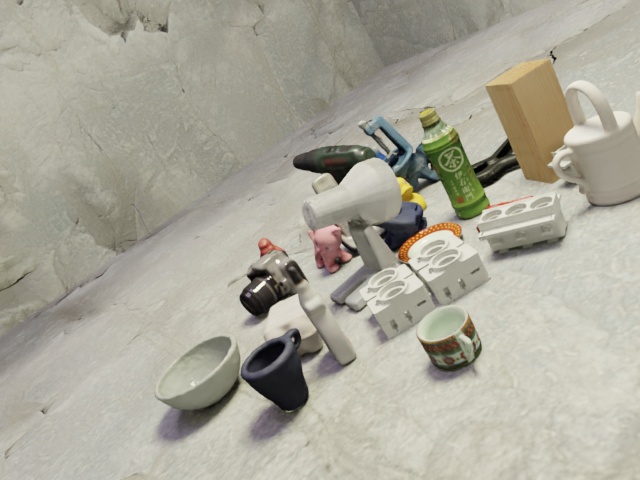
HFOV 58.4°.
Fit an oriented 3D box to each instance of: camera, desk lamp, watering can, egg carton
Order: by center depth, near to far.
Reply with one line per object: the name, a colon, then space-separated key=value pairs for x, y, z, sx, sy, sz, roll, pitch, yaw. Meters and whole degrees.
watering can: x=0.440 y=-0.164 z=0.890 sx=0.173 sy=0.194 sz=0.100 roll=-37 pitch=20 yaw=-17
egg carton: x=-0.042 y=0.151 z=1.022 sx=0.107 sy=0.069 sz=0.150 roll=-27 pitch=19 yaw=12
desk lamp: x=0.072 y=-0.018 z=1.053 sx=0.203 sy=0.214 sz=0.117 roll=-39 pitch=20 yaw=-22
camera: x=-0.121 y=0.092 z=1.248 sx=0.137 sy=0.101 sz=0.142 roll=-42 pitch=21 yaw=-29

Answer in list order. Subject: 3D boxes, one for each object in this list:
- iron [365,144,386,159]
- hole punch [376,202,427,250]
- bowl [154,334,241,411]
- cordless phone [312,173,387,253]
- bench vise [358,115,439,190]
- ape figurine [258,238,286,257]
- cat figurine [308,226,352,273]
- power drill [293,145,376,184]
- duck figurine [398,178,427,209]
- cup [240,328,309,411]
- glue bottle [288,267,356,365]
iron: x=0.112 y=-0.200 z=1.574 sx=0.257 sy=0.142 sz=0.119 roll=-13 pitch=26 yaw=43
hole punch: x=0.160 y=-0.043 z=1.176 sx=0.101 sy=0.091 sz=0.109 roll=-23 pitch=20 yaw=23
bowl: x=-0.203 y=0.246 z=1.018 sx=0.167 sy=0.075 sz=0.167 roll=-27 pitch=19 yaw=11
cordless phone: x=0.075 y=-0.081 z=1.256 sx=0.148 sy=0.185 sz=0.094 roll=-37 pitch=19 yaw=-17
bench vise: x=0.192 y=-0.218 z=1.373 sx=0.208 sy=0.220 sz=0.121 roll=-39 pitch=20 yaw=-23
ape figurine: x=-0.123 y=0.037 z=1.405 sx=0.077 sy=0.092 sz=0.076 roll=-25 pitch=19 yaw=17
cat figurine: x=0.011 y=0.004 z=1.241 sx=0.067 sy=0.118 sz=0.127 roll=-37 pitch=19 yaw=-17
power drill: x=0.057 y=-0.139 z=1.397 sx=0.228 sy=0.209 sz=0.076 roll=-13 pitch=26 yaw=43
duck figurine: x=0.185 y=-0.101 z=1.296 sx=0.077 sy=0.086 sz=0.104 roll=-36 pitch=19 yaw=-16
cup: x=-0.052 y=0.201 z=0.869 sx=0.091 sy=0.095 sz=0.118 roll=-12 pitch=27 yaw=45
glue bottle: x=-0.003 y=0.113 z=0.896 sx=0.037 sy=0.173 sz=0.078 roll=-33 pitch=19 yaw=-7
